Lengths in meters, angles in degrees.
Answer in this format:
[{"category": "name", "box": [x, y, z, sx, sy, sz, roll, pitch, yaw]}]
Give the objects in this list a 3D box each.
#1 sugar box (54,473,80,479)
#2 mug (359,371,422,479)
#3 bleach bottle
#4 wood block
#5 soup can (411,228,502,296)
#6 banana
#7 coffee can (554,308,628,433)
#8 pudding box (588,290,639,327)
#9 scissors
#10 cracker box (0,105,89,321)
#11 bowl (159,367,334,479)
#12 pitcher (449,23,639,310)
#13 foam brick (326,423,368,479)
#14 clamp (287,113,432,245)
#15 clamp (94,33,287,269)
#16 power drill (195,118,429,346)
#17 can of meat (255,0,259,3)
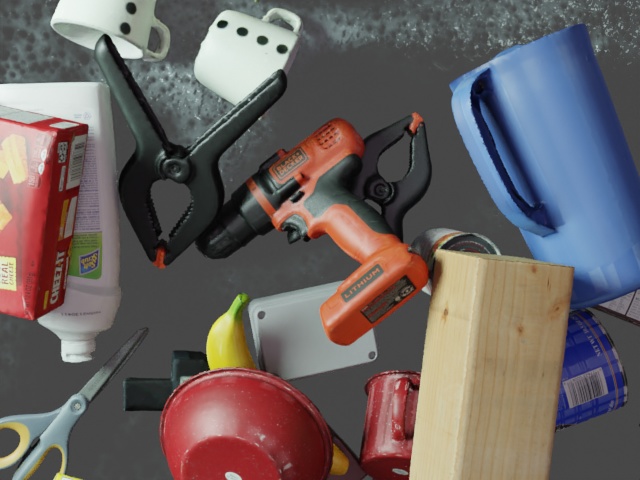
[{"category": "sugar box", "box": [-0.155, 0.267, 0.956, 0.176, 0.093, 0.048, 15, 55, 9]}, {"category": "mug", "box": [0.080, 0.172, 0.982, 0.093, 0.117, 0.081, 4, 56, 11]}, {"category": "bleach bottle", "box": [-0.233, -0.015, 0.964, 0.102, 0.068, 0.251, -2, 97, -5]}, {"category": "wood block", "box": [0.142, 0.117, 0.901, 0.090, 0.091, 0.206, 6, 92, -18]}, {"category": "soup can", "box": [0.124, 0.024, 0.997, 0.068, 0.102, 0.068, -1, 94, -8]}, {"category": "banana", "box": [-0.048, 0.141, 0.957, 0.070, 0.037, 0.197, -19, 111, 35]}, {"category": "coffee can", "box": [0.205, 0.136, 1.016, 0.140, 0.103, 0.103, -20, 97, -7]}, {"category": "pudding box", "box": [0.307, 0.022, 1.056, 0.090, 0.039, 0.113, 21, 89, -8]}, {"category": "scissors", "box": [-0.247, 0.152, 0.996, 0.096, 0.016, 0.202, 27, 90, -9]}, {"category": "cracker box", "box": [-0.316, -0.038, 0.903, 0.214, 0.072, 0.164, 13, 102, 8]}, {"category": "bowl", "box": [-0.071, 0.194, 0.937, 0.162, 0.055, 0.162, 5, 116, 9]}, {"category": "pitcher", "box": [0.216, -0.061, 0.970, 0.149, 0.145, 0.243, -23, 90, 2]}, {"category": "foam brick", "box": [-0.001, 0.223, 1.018, 0.078, 0.053, 0.051, -42, 99, -2]}, {"category": "clamp", "box": [0.062, -0.036, 1.015, 0.120, 0.039, 0.171, 36, 90, -6]}, {"category": "clamp", "box": [-0.116, -0.072, 0.942, 0.164, 0.036, 0.210, 5, 115, -1]}, {"category": "power drill", "box": [-0.006, 0.001, 0.953, 0.184, 0.057, 0.188, -39, 60, 5]}, {"category": "can of meat", "box": [-0.080, -0.261, 0.949, 0.084, 0.102, 0.057, 24, 89, -7]}]
